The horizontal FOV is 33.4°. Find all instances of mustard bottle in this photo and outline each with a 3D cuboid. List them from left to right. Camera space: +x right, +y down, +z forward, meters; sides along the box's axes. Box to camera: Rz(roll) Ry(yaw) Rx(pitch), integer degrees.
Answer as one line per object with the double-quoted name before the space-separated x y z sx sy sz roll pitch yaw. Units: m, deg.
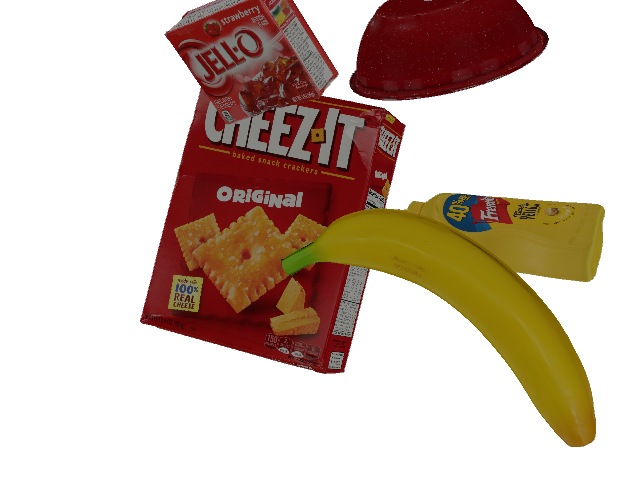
"mustard bottle" 0.153 -0.008 0.959 0.192 0.058 0.096 6 29 19

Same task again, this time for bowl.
"bowl" 0.095 -0.167 0.846 0.162 0.055 0.162 -14 24 6

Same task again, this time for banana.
"banana" 0.078 0.035 0.592 0.198 0.070 0.037 31 16 10

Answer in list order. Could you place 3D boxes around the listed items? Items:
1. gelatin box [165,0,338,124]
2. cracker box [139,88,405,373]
"gelatin box" -0.044 -0.116 0.665 0.089 0.073 0.030 -9 35 43
"cracker box" -0.039 -0.014 0.870 0.164 0.214 0.072 13 -2 19
